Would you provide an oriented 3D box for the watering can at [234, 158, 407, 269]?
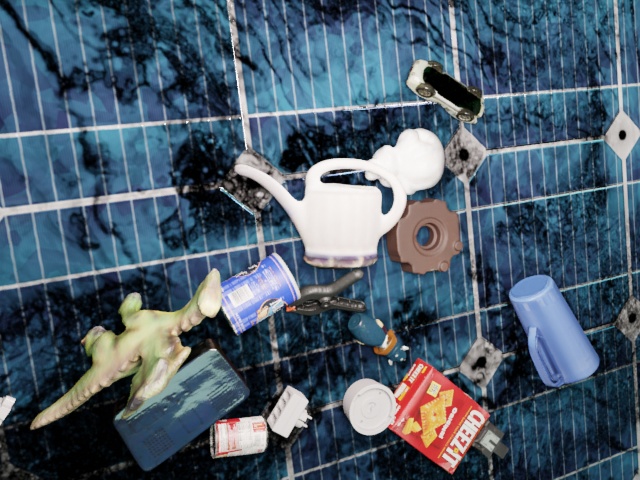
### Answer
[{"bbox_3d":[0.003,-0.052,1.026,0.348,0.104,0.223,1,97,-10],"label":"watering can"}]

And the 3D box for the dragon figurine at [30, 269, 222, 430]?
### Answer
[{"bbox_3d":[-0.313,0.204,0.852,0.414,0.244,0.121,-47,113,-13],"label":"dragon figurine"}]

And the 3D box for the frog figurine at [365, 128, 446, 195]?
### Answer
[{"bbox_3d":[0.177,-0.165,1.074,0.160,0.124,0.135,-4,116,-32],"label":"frog figurine"}]
